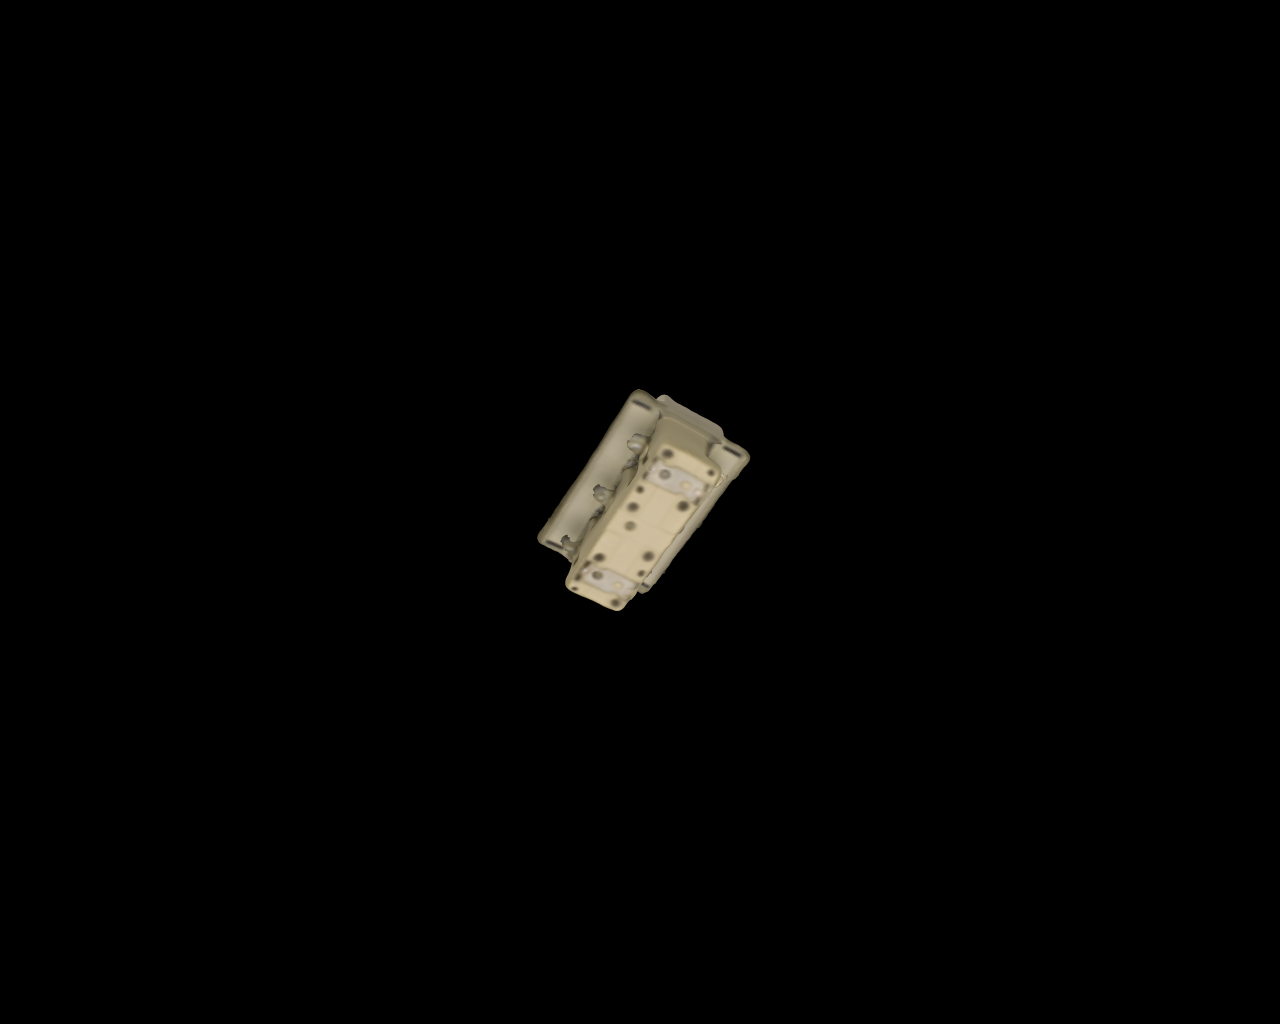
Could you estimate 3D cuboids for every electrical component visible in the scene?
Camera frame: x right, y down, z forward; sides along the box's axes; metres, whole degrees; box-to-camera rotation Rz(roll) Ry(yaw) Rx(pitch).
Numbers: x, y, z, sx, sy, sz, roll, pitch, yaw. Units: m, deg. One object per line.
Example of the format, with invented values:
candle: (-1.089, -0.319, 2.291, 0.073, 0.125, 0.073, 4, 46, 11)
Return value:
electrical component: (0.001, -0.003, 0.650, 0.079, 0.121, 0.063, 28, 28, -16)
